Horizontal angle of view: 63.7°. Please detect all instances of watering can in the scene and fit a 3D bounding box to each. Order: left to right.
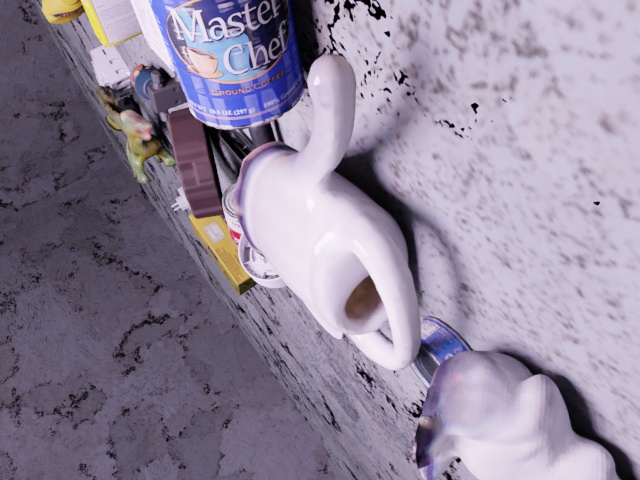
[{"bbox_3d":[0.001,-0.023,0.449,0.228,0.105,0.340,41,157,43],"label":"watering can"}]

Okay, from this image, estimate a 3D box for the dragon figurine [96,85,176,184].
[{"bbox_3d":[-0.470,-0.276,1.279,0.414,0.123,0.238,28,147,54],"label":"dragon figurine"}]

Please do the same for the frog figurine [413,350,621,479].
[{"bbox_3d":[0.159,0.153,0.389,0.159,0.125,0.134,7,130,19],"label":"frog figurine"}]
